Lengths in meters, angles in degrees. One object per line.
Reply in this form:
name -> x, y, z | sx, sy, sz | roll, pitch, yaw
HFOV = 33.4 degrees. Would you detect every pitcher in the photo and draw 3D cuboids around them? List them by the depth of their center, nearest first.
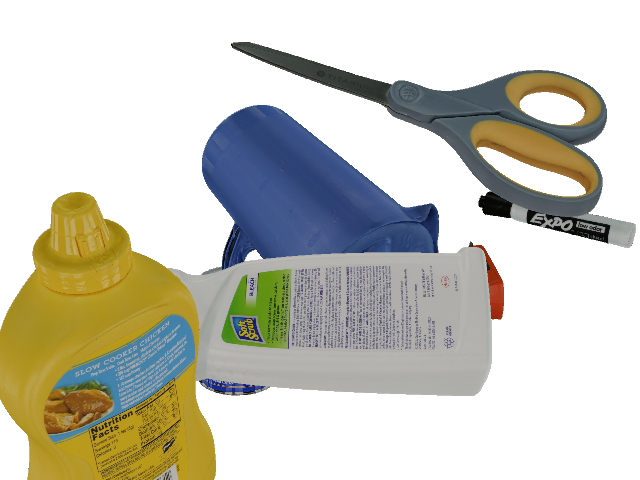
pitcher -> -0.019, -0.018, 0.989 | 0.149, 0.145, 0.243 | -11, 40, -33

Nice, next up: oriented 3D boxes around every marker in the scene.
marker -> 0.178, -0.017, 0.813 | 0.121, 0.020, 0.020 | 15, 7, 28

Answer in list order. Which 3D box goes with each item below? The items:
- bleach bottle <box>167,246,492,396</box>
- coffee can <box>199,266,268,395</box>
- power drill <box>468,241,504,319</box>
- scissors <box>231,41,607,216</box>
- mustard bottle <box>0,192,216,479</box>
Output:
bleach bottle -> -0.016, 0.049, 0.715 | 0.250, 0.102, 0.068 | 4, -33, -3
coffee can -> -0.107, 0.115, 1.383 | 0.103, 0.140, 0.103 | 2, 19, -1
power drill -> 0.105, 0.060, 1.191 | 0.187, 0.057, 0.184 | -4, 28, -4
scissors -> 0.061, -0.080, 0.553 | 0.202, 0.096, 0.016 | 33, -33, 17
mustard bottle -> -0.099, 0.062, 0.492 | 0.096, 0.192, 0.058 | -28, 44, -32
